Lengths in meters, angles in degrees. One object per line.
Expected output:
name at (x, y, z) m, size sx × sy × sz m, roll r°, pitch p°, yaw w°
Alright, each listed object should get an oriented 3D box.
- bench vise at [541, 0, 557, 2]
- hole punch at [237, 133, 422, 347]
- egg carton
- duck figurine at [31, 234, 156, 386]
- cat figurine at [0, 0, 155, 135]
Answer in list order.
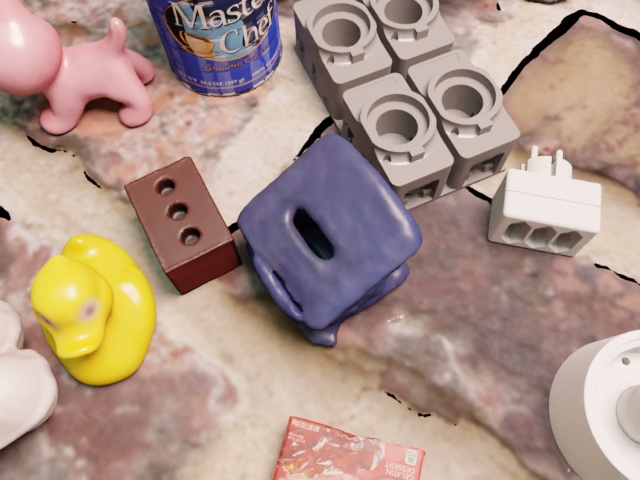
bench vise at (0.161, -0.303, 0.446) m, size 0.207 × 0.220 × 0.121 m, roll -10°, pitch 67°, yaw -3°
hole punch at (0.004, 0.001, 0.387) m, size 0.101 × 0.091 × 0.108 m, roll -33°, pitch 70°, yaw -13°
egg carton at (-0.245, 0.108, 0.355) m, size 0.150 × 0.069 × 0.107 m, roll -39°, pitch 71°, yaw -15°
duck figurine at (-0.156, 0.038, 0.376) m, size 0.077 × 0.086 × 0.104 m, roll -14°, pitch 67°, yaw -5°
cat figurine at (-0.202, -0.139, 0.435) m, size 0.128 × 0.118 × 0.067 m, roll -10°, pitch 67°, yaw -4°
